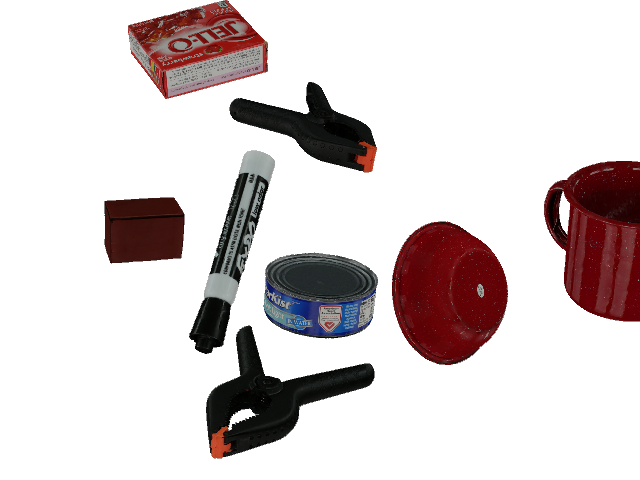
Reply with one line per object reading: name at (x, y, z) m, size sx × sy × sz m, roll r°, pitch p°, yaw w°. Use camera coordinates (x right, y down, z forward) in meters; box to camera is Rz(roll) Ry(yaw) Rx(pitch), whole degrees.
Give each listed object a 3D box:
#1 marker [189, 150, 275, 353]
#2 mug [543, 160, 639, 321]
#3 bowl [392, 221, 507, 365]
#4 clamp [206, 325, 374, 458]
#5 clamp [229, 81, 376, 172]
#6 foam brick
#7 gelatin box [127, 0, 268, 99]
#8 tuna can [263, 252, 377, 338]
marker at (-0.049, 0.006, 0.592) m, size 0.020 × 0.121 × 0.020 m, roll 12°, pitch -25°, yaw 5°
mug at (0.203, -0.002, 0.741) m, size 0.093 × 0.081 × 0.117 m, roll -27°, pitch 39°, yaw -34°
bowl at (0.156, 0.057, 1.177) m, size 0.161 × 0.162 × 0.055 m, roll 0°, pitch -5°, yaw -39°
clamp at (-0.045, 0.159, 1.095) m, size 0.165 × 0.036 × 0.209 m, roll 11°, pitch 27°, yaw 16°
clamp at (-0.013, -0.118, 1.112) m, size 0.120 × 0.039 × 0.172 m, roll -18°, pitch 37°, yaw -27°
foam brick at (-0.187, -0.012, 1.127) m, size 0.078 × 0.051 × 0.053 m, roll -4°, pitch 24°, yaw -17°
gelatin box at (-0.095, -0.150, 0.830) m, size 0.089 × 0.030 × 0.073 m, roll -20°, pitch 46°, yaw -20°
tuna can at (-0.001, 0.041, 0.812) m, size 0.086 × 0.034 × 0.086 m, roll 5°, pitch 22°, yaw -2°
